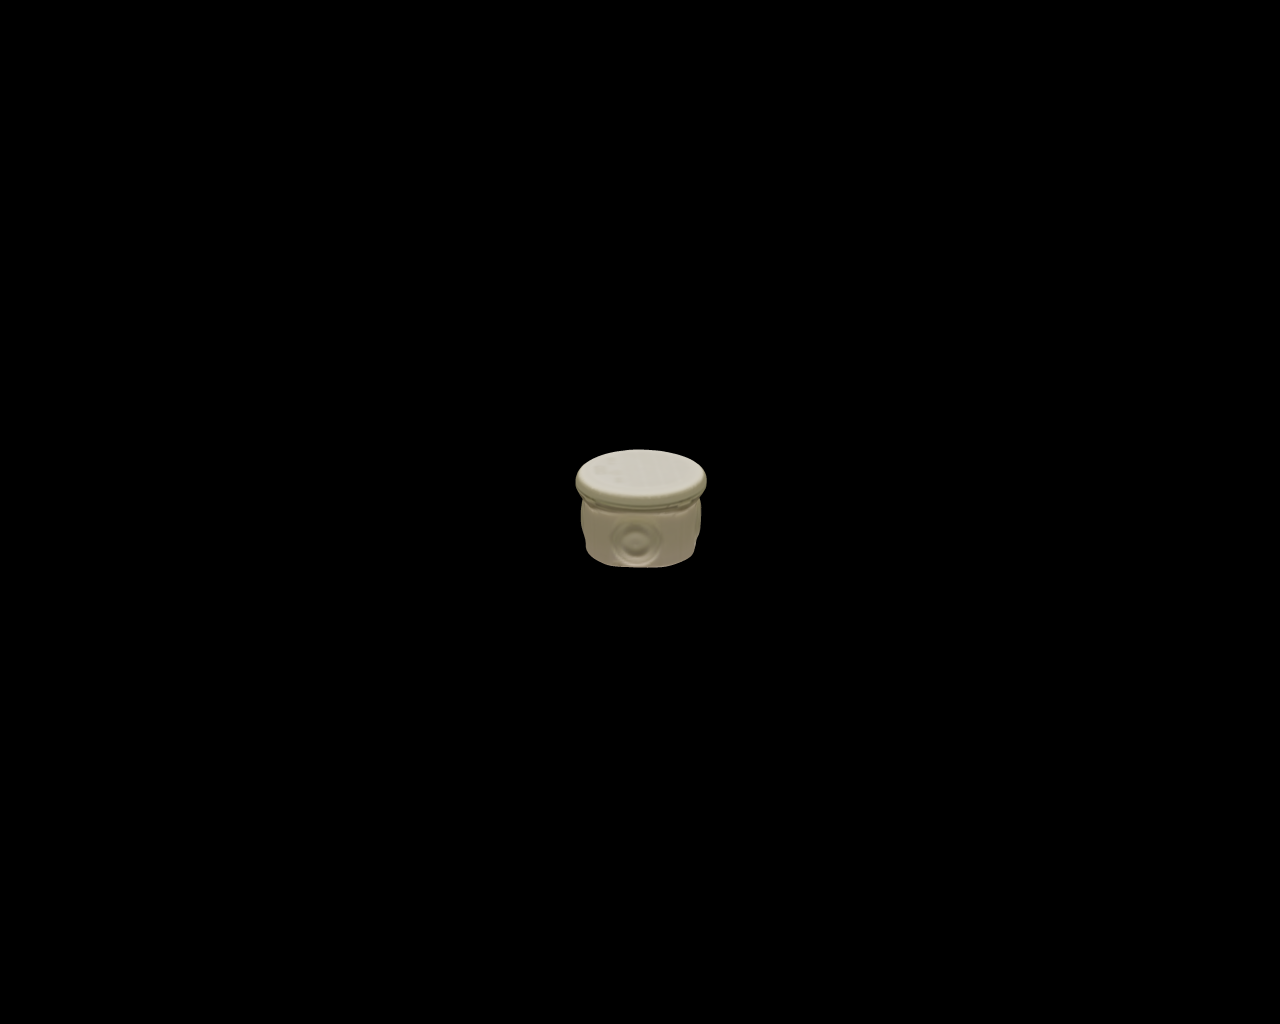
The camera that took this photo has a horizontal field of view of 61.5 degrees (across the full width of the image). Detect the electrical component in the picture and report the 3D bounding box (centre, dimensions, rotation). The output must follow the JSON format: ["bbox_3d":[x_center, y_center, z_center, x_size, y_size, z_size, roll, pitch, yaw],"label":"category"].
[{"bbox_3d":[0.001,-0.003,0.650,0.080,0.050,0.080,0,24,0],"label":"electrical component"}]
